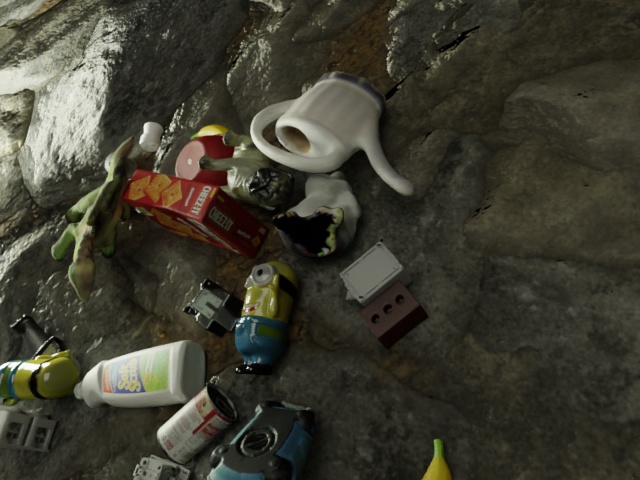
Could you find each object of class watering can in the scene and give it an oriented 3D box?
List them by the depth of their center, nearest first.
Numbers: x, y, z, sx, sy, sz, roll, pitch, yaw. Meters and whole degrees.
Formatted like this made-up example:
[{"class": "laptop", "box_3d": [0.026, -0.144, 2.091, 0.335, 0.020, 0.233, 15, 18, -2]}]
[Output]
[{"class": "watering can", "box_3d": [0.045, -0.188, 0.897, 0.350, 0.101, 0.228, 23, 57, 26]}]

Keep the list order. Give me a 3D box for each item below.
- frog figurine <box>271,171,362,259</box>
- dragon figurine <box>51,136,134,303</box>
[{"class": "frog figurine", "box_3d": [0.003, -0.044, 0.872, 0.136, 0.121, 0.162, -25, 18, 23]}, {"class": "dragon figurine", "box_3d": [-0.409, -0.077, 1.003, 0.240, 0.121, 0.418, -25, 50, 51]}]
